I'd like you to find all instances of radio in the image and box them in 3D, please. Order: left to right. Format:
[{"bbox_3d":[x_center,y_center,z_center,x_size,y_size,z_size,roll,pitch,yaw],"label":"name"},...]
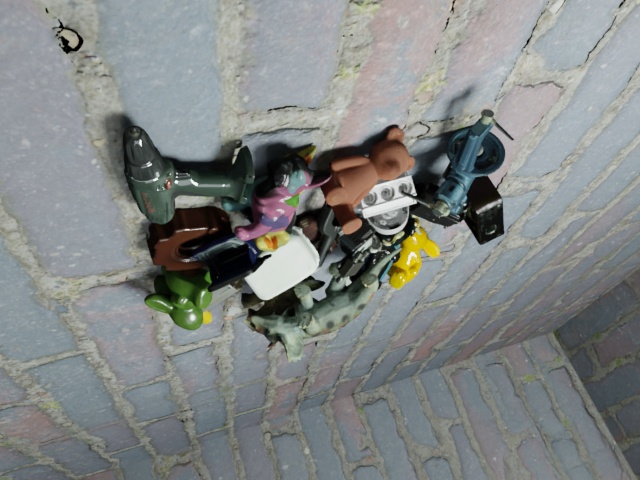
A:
[{"bbox_3d":[0.388,-0.085,1.315,0.073,0.131,0.229,-28,152,8],"label":"radio"}]

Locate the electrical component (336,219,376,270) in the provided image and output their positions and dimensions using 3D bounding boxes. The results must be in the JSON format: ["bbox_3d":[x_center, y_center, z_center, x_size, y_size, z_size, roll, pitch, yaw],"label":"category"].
[{"bbox_3d":[0.073,0.015,1.225,0.119,0.048,0.074,-41,157,-9],"label":"electrical component"}]

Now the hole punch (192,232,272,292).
[{"bbox_3d":[-0.183,0.038,1.084,0.142,0.092,0.116,-27,-177,9],"label":"hole punch"}]

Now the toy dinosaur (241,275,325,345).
[{"bbox_3d":[-0.094,0.147,1.359,0.198,0.105,0.470,-8,137,-18],"label":"toy dinosaur"}]

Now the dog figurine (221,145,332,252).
[{"bbox_3d":[-0.067,-0.081,1.035,0.219,0.108,0.191,-34,149,19],"label":"dog figurine"}]

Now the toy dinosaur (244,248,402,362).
[{"bbox_3d":[0.028,0.163,1.295,0.405,0.131,0.192,-22,148,-16],"label":"toy dinosaur"}]

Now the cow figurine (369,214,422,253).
[{"bbox_3d":[0.193,-0.027,1.309,0.167,0.068,0.098,-27,-170,-27],"label":"cow figurine"}]

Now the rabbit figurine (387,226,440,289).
[{"bbox_3d":[0.247,0.031,1.456,0.162,0.122,0.173,-10,132,-27],"label":"rabbit figurine"}]

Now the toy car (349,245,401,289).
[{"bbox_3d":[0.128,0.050,1.396,0.109,0.103,0.161,29,87,-26],"label":"toy car"}]

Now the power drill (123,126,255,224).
[{"bbox_3d":[-0.218,-0.109,0.901,0.207,0.086,0.232,-12,153,-23],"label":"power drill"}]

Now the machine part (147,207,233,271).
[{"bbox_3d":[-0.264,0.002,1.098,0.179,0.056,0.179,-16,153,-9],"label":"machine part"}]

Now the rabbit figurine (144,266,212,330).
[{"bbox_3d":[-0.305,0.133,1.195,0.159,0.121,0.170,12,122,-2],"label":"rabbit figurine"}]

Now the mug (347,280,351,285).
[{"bbox_3d":[0.095,0.087,1.483,0.107,0.081,0.109,-7,142,-15],"label":"mug"}]

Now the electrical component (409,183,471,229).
[{"bbox_3d":[0.262,-0.081,1.241,0.134,0.058,0.115,24,169,-2],"label":"electrical component"}]

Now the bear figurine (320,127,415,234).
[{"bbox_3d":[0.100,-0.120,1.043,0.196,0.132,0.120,-24,131,4],"label":"bear figurine"}]

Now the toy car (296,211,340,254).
[{"bbox_3d":[-0.003,-0.004,1.278,0.089,0.053,0.202,-28,151,6],"label":"toy car"}]

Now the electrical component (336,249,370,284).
[{"bbox_3d":[0.073,0.060,1.211,0.094,0.021,0.063,-55,158,20],"label":"electrical component"}]

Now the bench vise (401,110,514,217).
[{"bbox_3d":[0.294,-0.161,1.081,0.223,0.129,0.240,-40,160,-19],"label":"bench vise"}]

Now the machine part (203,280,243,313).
[{"bbox_3d":[-0.271,0.124,1.291,0.243,0.079,0.079,-33,150,22],"label":"machine part"}]
